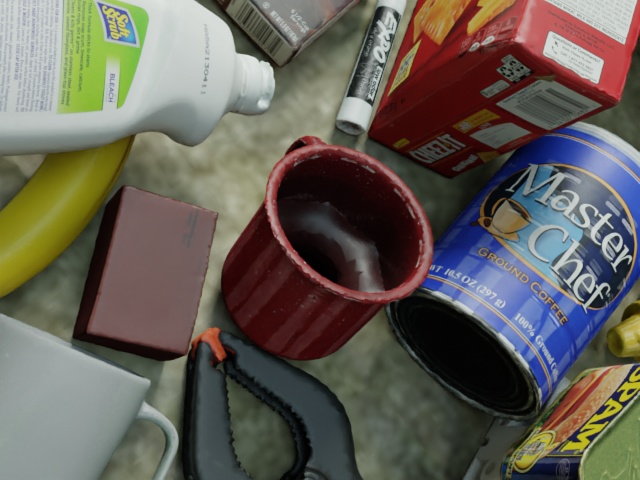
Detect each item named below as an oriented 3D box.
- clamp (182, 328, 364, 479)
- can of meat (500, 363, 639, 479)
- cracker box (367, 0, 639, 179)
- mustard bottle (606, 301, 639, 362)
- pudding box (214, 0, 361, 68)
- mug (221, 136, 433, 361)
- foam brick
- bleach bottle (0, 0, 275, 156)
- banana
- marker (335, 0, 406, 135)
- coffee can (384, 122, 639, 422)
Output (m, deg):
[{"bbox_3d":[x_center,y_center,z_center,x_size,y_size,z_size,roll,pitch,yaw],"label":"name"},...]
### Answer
[{"bbox_3d":[-0.001,0.137,0.563,0.164,0.036,0.210,-22,85,-24],"label":"clamp"},{"bbox_3d":[0.150,0.105,0.541,0.102,0.084,0.057,-40,94,-23],"label":"can of meat"},{"bbox_3d":[0.117,-0.157,0.599,0.072,0.164,0.213,25,72,-17],"label":"cracker box"},{"bbox_3d":[0.261,0.043,0.670,0.191,0.058,0.096,-12,75,-22],"label":"mustard bottle"},{"bbox_3d":[-0.027,-0.169,0.615,0.113,0.039,0.090,48,67,-6],"label":"pudding box"},{"bbox_3d":[-0.004,0.001,0.560,0.093,0.082,0.117,2,57,-29],"label":"mug"},{"bbox_3d":[-0.090,0.019,0.547,0.053,0.051,0.078,17,74,-18],"label":"foam brick"},{"bbox_3d":[-0.135,-0.078,0.491,0.250,0.068,0.102,4,93,-34],"label":"bleach bottle"},{"bbox_3d":[-0.136,-0.044,0.553,0.069,0.037,0.197,18,72,-1],"label":"banana"},{"bbox_3d":[0.036,-0.120,0.639,0.020,0.020,0.121,23,72,-15],"label":"marker"},{"bbox_3d":[0.118,0.016,0.598,0.103,0.103,0.140,46,68,-7],"label":"coffee can"}]
